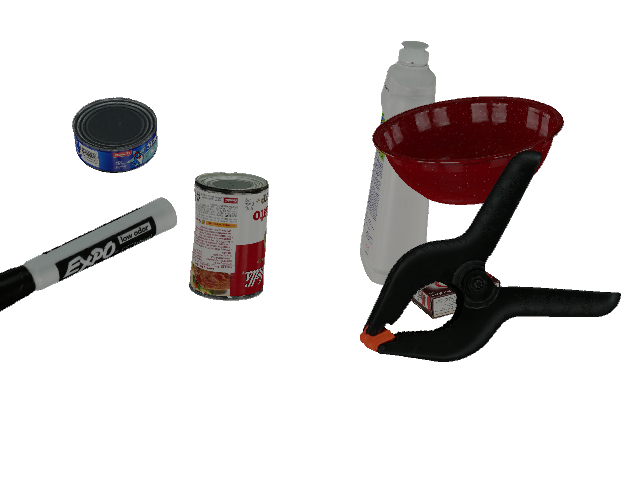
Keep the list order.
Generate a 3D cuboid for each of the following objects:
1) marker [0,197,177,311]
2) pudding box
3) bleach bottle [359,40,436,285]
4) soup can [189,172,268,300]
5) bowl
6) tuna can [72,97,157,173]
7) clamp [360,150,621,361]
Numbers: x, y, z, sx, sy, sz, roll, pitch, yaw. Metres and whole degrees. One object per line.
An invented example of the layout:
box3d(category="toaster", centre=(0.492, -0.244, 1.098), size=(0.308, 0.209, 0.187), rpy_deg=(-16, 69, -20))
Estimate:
box3d(category="marker", centre=(-0.131, 0.007, 0.582), size=(0.120, 0.020, 0.020), rpy_deg=(-29, 17, -34))
box3d(category="pudding box", centre=(0.189, 0.069, 1.534), size=(0.113, 0.039, 0.090), rpy_deg=(-15, 23, -18))
box3d(category="bleach bottle", centre=(0.088, -0.084, 1.136), size=(0.068, 0.251, 0.102), rpy_deg=(1, 26, -9))
box3d(category="soup can", centre=(-0.083, -0.005, 0.962), size=(0.068, 0.102, 0.068), rpy_deg=(4, 17, -1))
box3d(category="bowl", centre=(0.128, -0.073, 0.918), size=(0.162, 0.055, 0.162), rpy_deg=(-8, 24, 3))
box3d(category="tuna can", centre=(-0.211, -0.108, 1.099), size=(0.086, 0.034, 0.086), rpy_deg=(2, 44, -2))
box3d(category="clamp", centre=(0.110, 0.034, 0.702), size=(0.171, 0.120, 0.039), rpy_deg=(-38, -7, -3))
